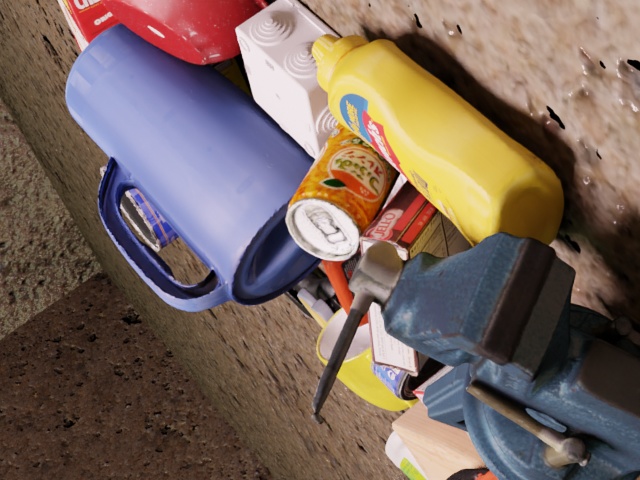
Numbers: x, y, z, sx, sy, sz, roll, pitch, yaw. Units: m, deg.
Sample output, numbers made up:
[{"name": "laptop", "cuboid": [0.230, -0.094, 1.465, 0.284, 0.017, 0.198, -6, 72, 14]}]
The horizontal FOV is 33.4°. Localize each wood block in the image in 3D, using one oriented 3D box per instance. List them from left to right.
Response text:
[{"name": "wood block", "cuboid": [0.149, 0.165, 0.817, 0.090, 0.090, 0.206, 56, 165, -11]}]

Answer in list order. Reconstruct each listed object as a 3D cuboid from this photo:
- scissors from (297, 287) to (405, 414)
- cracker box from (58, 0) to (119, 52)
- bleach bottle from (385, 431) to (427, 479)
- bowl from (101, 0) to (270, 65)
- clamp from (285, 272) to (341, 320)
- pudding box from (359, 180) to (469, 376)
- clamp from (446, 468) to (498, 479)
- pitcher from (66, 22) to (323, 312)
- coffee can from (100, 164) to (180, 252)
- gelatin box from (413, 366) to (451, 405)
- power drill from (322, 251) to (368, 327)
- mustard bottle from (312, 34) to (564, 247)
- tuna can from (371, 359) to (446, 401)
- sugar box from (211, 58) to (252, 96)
[{"name": "scissors", "cuboid": [0.034, 0.116, 1.109, 0.096, 0.016, 0.201, 43, 171, 46]}, {"name": "cracker box", "cuboid": [-0.220, -0.234, 1.080, 0.164, 0.072, 0.213, 56, 169, 34]}, {"name": "bleach bottle", "cuboid": [0.172, 0.281, 1.070, 0.251, 0.068, 0.102, 47, 165, 17]}, {"name": "bowl", "cuboid": [-0.112, -0.180, 0.805, 0.162, 0.055, 0.162, 29, 174, 3]}, {"name": "clamp", "cuboid": [0.006, 0.073, 1.165, 0.172, 0.039, 0.120, 24, 144, 61]}, {"name": "pudding box", "cuboid": [0.065, 0.019, 0.705, 0.039, 0.089, 0.113, 14, 133, 29]}, {"name": "clamp", "cuboid": [0.121, 0.213, 0.757, 0.165, 0.036, 0.210, 41, 162, 43]}, {"name": "pitcher", "cuboid": [-0.102, -0.064, 0.859, 0.243, 0.149, 0.145, 42, 119, 22]}, {"name": "coffee can", "cuboid": [-0.135, -0.069, 1.078, 0.103, 0.140, 0.103, 49, 165, 18]}, {"name": "gelatin box", "cuboid": [0.119, 0.106, 0.811, 0.030, 0.073, 0.089, 54, 165, -2]}, {"name": "power drill", "cuboid": [-0.007, 0.001, 1.000, 0.188, 0.057, 0.184, 40, 161, 43]}, {"name": "mustard bottle", "cuboid": [0.059, -0.067, 0.637, 0.192, 0.058, 0.096, 46, 177, 31]}, {"name": "tuna can", "cuboid": [0.084, 0.088, 0.858, 0.034, 0.086, 0.086, 44, 163, 29]}, {"name": "sugar box", "cuboid": [-0.120, -0.183, 0.963, 0.093, 0.048, 0.176, 35, 157, 53]}]
